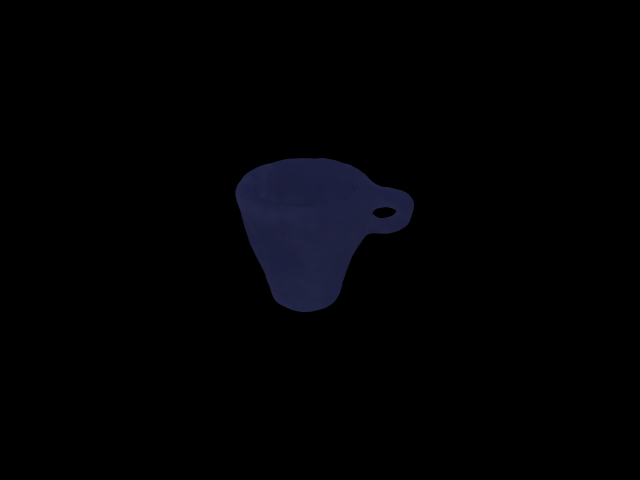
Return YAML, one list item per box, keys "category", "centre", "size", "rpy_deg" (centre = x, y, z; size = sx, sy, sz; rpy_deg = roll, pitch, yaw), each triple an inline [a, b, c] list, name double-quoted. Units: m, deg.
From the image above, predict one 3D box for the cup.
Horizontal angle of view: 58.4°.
- category: "cup"
  centre: [0.004, 0.001, 0.400]
  size: [0.117, 0.095, 0.091]
  rpy_deg: [3, 32, 5]
